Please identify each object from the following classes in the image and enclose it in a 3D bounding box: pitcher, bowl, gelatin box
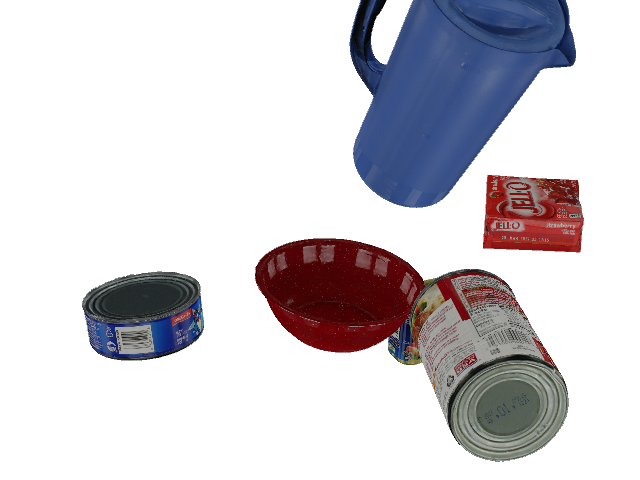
[{"bbox_3d":[0.107,-0.146,0.980,0.144,0.149,0.243,-7,-32,-25],"label":"pitcher"},{"bbox_3d":[0.017,0.059,1.015,0.162,0.055,0.162,5,28,-3],"label":"bowl"},{"bbox_3d":[0.165,-0.022,0.830,0.073,0.030,0.089,4,24,9],"label":"gelatin box"}]

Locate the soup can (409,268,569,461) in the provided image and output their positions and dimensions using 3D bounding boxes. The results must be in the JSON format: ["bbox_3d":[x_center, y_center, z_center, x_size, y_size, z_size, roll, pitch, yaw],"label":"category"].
[{"bbox_3d":[0.094,0.068,0.609,0.068,0.068,0.102,0,25,-8],"label":"soup can"}]

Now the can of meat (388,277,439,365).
[{"bbox_3d":[0.134,0.100,1.330,0.101,0.084,0.058,-11,30,-26],"label":"can of meat"}]

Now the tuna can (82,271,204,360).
[{"bbox_3d":[-0.128,0.054,0.778,0.086,0.034,0.086,-5,21,2],"label":"tuna can"}]
